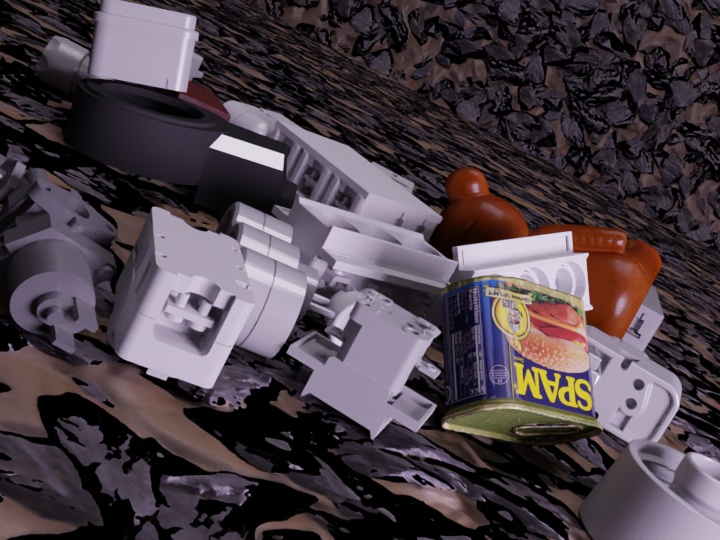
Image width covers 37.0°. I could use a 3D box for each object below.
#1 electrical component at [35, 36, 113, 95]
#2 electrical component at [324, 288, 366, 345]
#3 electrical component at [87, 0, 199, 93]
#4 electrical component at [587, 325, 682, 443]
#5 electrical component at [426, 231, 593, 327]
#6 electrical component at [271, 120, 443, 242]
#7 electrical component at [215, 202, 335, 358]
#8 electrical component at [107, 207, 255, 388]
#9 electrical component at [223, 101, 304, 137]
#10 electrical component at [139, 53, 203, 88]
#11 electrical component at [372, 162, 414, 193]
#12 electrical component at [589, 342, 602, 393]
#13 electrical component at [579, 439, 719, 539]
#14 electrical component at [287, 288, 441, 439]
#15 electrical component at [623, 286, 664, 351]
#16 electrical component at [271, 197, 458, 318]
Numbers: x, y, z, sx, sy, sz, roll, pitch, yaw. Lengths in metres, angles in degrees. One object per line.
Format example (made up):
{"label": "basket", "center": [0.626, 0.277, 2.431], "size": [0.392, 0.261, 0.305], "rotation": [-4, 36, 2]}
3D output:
{"label": "electrical component", "center": [-0.243, -0.169, 0.923], "size": [0.062, 0.043, 0.043], "rotation": [27, 14, -10]}
{"label": "electrical component", "center": [-0.002, 0.033, 0.666], "size": [0.040, 0.040, 0.046], "rotation": [24, 8, -15]}
{"label": "electrical component", "center": [-0.170, -0.177, 0.846], "size": [0.078, 0.057, 0.113], "rotation": [9, 9, -13]}
{"label": "electrical component", "center": [0.191, 0.085, 0.810], "size": [0.095, 0.053, 0.059], "rotation": [31, 15, 13]}
{"label": "electrical component", "center": [0.112, 0.016, 0.821], "size": [0.121, 0.078, 0.063], "rotation": [-8, 5, -37]}
{"label": "electrical component", "center": [-0.016, -0.061, 0.924], "size": [0.089, 0.061, 0.150], "rotation": [15, 19, -43]}
{"label": "electrical component", "center": [-0.048, 0.009, 0.635], "size": [0.074, 0.052, 0.138], "rotation": [24, 15, -17]}
{"label": "electrical component", "center": [-0.090, 0.015, 0.529], "size": [0.050, 0.055, 0.089], "rotation": [23, 15, -20]}
{"label": "electrical component", "center": [-0.088, -0.114, 0.993], "size": [0.059, 0.053, 0.095], "rotation": [36, 16, 30]}
{"label": "electrical component", "center": [-0.191, -0.188, 1.042], "size": [0.042, 0.063, 0.081], "rotation": [30, 14, 10]}
{"label": "electrical component", "center": [0.014, -0.069, 1.032], "size": [0.056, 0.050, 0.089], "rotation": [28, 14, -1]}
{"label": "electrical component", "center": [0.129, 0.066, 0.748], "size": [0.062, 0.061, 0.096], "rotation": [29, 14, 4]}
{"label": "electrical component", "center": [0.185, 0.137, 0.600], "size": [0.108, 0.060, 0.108], "rotation": [26, 14, -7]}
{"label": "electrical component", "center": [0.008, 0.048, 0.579], "size": [0.081, 0.063, 0.042], "rotation": [30, 13, 10]}
{"label": "electrical component", "center": [0.241, 0.036, 1.063], "size": [0.089, 0.061, 0.150], "rotation": [30, 14, 6]}
{"label": "electrical component", "center": [0.000, 0.000, 0.736], "size": [0.121, 0.063, 0.079], "rotation": [14, 19, -43]}
